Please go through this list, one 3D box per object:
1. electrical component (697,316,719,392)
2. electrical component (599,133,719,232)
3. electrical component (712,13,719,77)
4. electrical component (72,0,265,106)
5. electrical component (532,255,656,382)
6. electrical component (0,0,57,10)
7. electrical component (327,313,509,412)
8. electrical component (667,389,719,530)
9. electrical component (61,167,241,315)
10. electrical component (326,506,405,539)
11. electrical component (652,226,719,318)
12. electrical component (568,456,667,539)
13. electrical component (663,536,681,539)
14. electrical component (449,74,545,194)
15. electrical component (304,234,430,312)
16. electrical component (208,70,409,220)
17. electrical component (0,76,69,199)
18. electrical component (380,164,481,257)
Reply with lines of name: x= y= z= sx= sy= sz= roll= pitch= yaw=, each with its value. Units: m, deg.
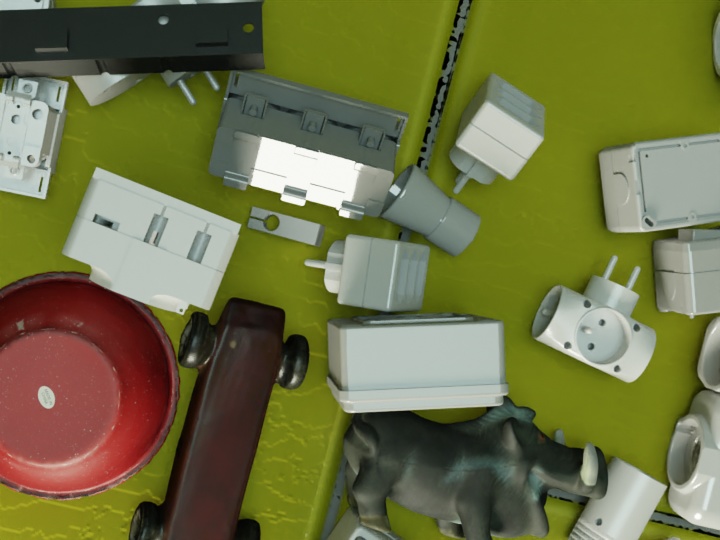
electrical component: x=0.282 y=0.065 z=0.760 sx=0.059 sy=0.095 sz=0.053 roll=14 pitch=91 yaw=-7
electrical component: x=0.225 y=-0.063 z=0.769 sx=0.096 sy=0.061 sz=0.061 roll=-8 pitch=93 yaw=-14
electrical component: x=0.301 y=-0.162 z=0.724 sx=0.062 sy=0.150 sz=0.089 roll=-4 pitch=93 yaw=-7
electrical component: x=-0.123 y=-0.148 z=0.726 sx=0.138 sy=0.052 sz=0.073 roll=-32 pitch=96 yaw=-4
electrical component: x=0.175 y=0.029 z=0.772 sx=0.077 sy=0.044 sz=0.079 roll=25 pitch=90 yaw=-7
electrical component: x=-0.231 y=-0.176 z=0.716 sx=0.055 sy=0.047 sz=0.055 roll=0 pitch=93 yaw=-6
electrical component: x=0.035 y=0.060 z=0.726 sx=0.109 sy=0.109 sz=0.056 roll=-2 pitch=90 yaw=-6
electrical component: x=0.264 y=0.139 z=0.783 sx=0.059 sy=0.054 sz=0.095 roll=14 pitch=91 yaw=-7
electrical component: x=-0.128 y=-0.015 z=0.683 sx=0.089 sy=0.150 sz=0.061 roll=22 pitch=89 yaw=-7
electrical component: x=-0.005 y=0.226 z=0.753 sx=0.062 sy=0.061 sz=0.096 roll=35 pitch=88 yaw=-7
electrical component: x=0.267 y=-0.003 z=0.772 sx=0.096 sy=0.062 sz=0.061 roll=-6 pitch=93 yaw=-6
electrical component: x=0.184 y=0.181 z=0.781 sx=0.043 sy=0.043 sz=0.081 roll=29 pitch=90 yaw=-7
electrical component: x=0.209 y=0.224 z=0.788 sx=0.078 sy=0.040 sz=0.040 roll=-16 pitch=94 yaw=-5
electrical component: x=0.088 y=-0.086 z=0.751 sx=0.047 sy=0.065 sz=0.076 roll=32 pitch=118 yaw=-7
electrical component: x=0.000 y=0.000 z=0.745 sx=0.077 sy=0.066 sz=0.047 roll=9 pitch=92 yaw=22
electrical component: x=-0.037 y=-0.081 z=0.728 sx=0.121 sy=0.063 sz=0.078 roll=14 pitch=131 yaw=-7
electrical component: x=-0.224 y=-0.091 z=0.713 sx=0.042 sy=0.064 sz=0.081 roll=11 pitch=92 yaw=-6
electrical component: x=0.052 y=-0.039 z=0.758 sx=0.065 sy=0.044 sz=0.044 roll=33 pitch=89 yaw=-12
